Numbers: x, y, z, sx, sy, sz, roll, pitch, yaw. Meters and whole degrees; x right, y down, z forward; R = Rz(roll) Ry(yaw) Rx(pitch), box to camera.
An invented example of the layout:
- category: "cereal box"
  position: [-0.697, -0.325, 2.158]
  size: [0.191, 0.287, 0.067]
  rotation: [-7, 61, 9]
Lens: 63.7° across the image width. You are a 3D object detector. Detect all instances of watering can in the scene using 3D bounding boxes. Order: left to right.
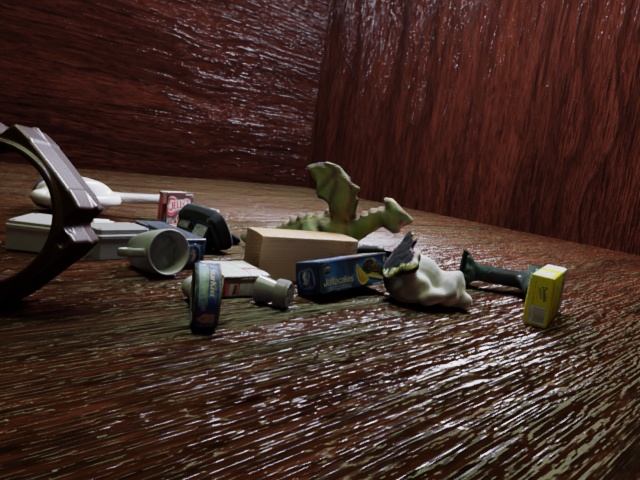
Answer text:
- category: "watering can"
  position: [-0.617, -0.118, 1.401]
  size: [0.225, 0.103, 0.349]
  rotation: [13, 10, 34]

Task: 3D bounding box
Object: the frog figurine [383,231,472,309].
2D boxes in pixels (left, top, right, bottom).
- category: "frog figurine"
  position: [0.199, 0.081, 0.963]
  size: [0.158, 0.122, 0.139]
  rotation: [43, 7, -17]

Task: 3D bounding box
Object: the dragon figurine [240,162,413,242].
- category: "dragon figurine"
  position: [0.004, -0.059, 1.175]
  size: [0.411, 0.240, 0.123]
  rotation: [13, 13, 18]
